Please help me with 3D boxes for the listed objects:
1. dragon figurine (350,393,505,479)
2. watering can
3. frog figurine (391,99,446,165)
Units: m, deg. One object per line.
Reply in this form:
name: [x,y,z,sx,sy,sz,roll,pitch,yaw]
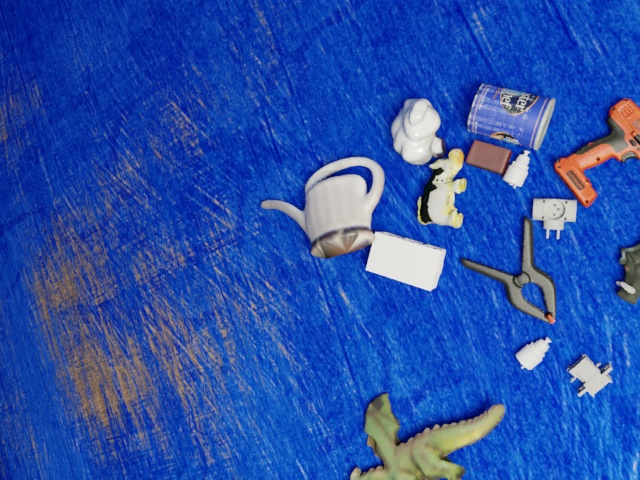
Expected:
dragon figurine: [0.193,0.440,1.110,0.245,0.122,0.407,37,103,28]
watering can: [0.004,-0.060,1.190,0.344,0.103,0.228,-21,62,31]
frog figurine: [0.197,-0.230,1.080,0.123,0.160,0.137,6,93,26]
